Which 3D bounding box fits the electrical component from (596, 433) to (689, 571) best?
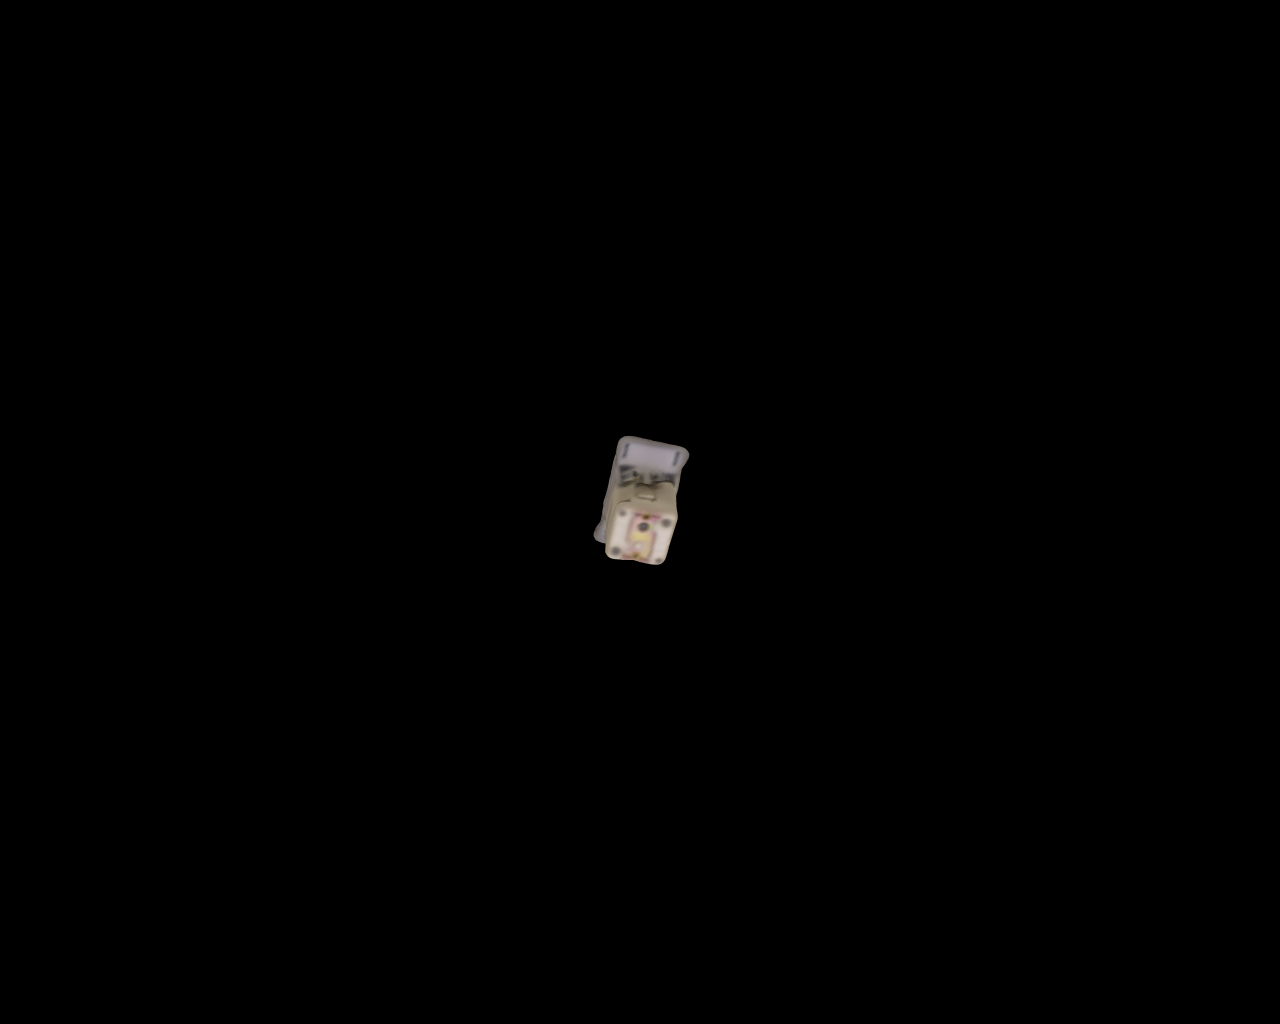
[{"bbox_3d":[0.001,-0.003,0.650,0.042,0.080,0.064,9,36,-7],"label":"electrical component"}]
